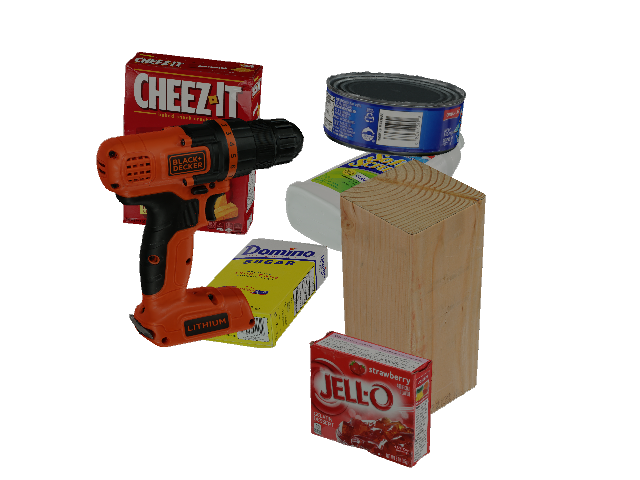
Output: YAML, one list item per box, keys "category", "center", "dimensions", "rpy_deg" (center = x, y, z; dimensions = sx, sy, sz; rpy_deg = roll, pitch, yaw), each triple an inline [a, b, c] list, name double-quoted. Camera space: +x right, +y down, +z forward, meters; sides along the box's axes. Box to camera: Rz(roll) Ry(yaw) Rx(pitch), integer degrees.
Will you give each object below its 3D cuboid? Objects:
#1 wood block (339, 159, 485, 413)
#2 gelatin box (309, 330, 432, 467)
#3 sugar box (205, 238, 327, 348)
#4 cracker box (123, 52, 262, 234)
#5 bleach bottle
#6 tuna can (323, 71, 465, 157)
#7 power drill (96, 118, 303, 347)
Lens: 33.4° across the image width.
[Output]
- category: "wood block"
  center: [0.081, 0.047, 0.942]
  dimensions: [0.090, 0.206, 0.091]
  rpy_deg: [-26, 40, -31]
- category: "gelatin box"
  center: [0.034, 0.111, 0.754]
  dimensions: [0.089, 0.073, 0.030]
  rpy_deg: [13, 23, 33]
- category: "sugar box"
  center: [-0.062, 0.051, 1.135]
  dimensions: [0.093, 0.048, 0.176]
  rpy_deg: [6, 27, 17]
- category: "cracker box"
  center: [-0.164, -0.120, 1.358]
  dimensions: [0.164, 0.214, 0.072]
  rpy_deg: [7, 23, 4]
- category: "bleach bottle"
  center: [0.080, -0.077, 1.291]
  dimensions: [0.103, 0.068, 0.250]
  rpy_deg: [28, 45, 34]
- category: "tuna can"
  center: [0.045, -0.079, 0.657]
  dimensions: [0.086, 0.034, 0.086]
  rpy_deg: [4, 20, -2]
- category: "power drill"
  center: [-0.098, -0.011, 0.921]
  dimensions: [0.184, 0.188, 0.057]
  rpy_deg: [-10, 20, -26]
